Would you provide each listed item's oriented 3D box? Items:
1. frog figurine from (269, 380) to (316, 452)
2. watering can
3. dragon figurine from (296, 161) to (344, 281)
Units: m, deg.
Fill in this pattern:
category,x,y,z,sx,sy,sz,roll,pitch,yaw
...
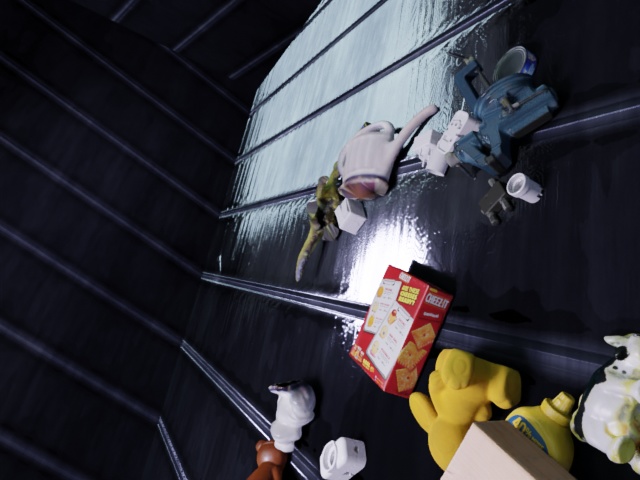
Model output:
category,x,y,z,sx,sy,sz,roll,pitch,yaw
frog figurine,-0.065,0.433,1.268,0.136,0.123,0.161,-21,76,46
watering can,0.158,-0.225,1.359,0.345,0.103,0.228,-14,58,50
dragon figurine,0.005,-0.081,1.615,0.409,0.122,0.244,-64,5,5
